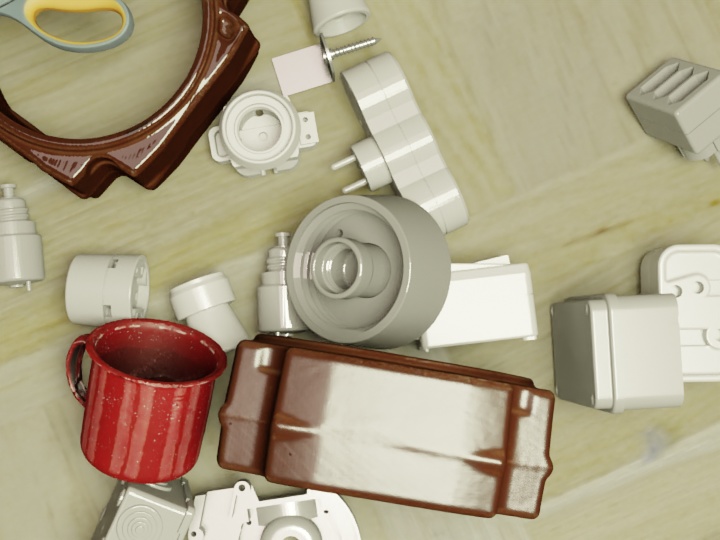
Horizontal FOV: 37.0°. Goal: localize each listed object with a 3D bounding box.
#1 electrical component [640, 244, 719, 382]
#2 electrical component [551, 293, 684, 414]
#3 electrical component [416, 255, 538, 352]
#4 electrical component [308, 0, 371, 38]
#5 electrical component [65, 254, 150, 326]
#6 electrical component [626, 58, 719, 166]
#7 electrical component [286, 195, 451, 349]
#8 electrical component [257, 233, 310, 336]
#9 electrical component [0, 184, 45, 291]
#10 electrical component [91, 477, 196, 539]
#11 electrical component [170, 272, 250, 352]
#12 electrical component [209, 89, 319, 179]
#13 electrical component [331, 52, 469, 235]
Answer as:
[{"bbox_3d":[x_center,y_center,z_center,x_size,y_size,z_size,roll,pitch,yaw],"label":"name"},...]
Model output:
[{"bbox_3d":[0.233,0.031,0.771,0.054,0.059,0.095,-1,87,-1],"label":"electrical component"},{"bbox_3d":[0.174,0.056,0.742,0.057,0.113,0.078,-3,87,-4],"label":"electrical component"},{"bbox_3d":[0.073,0.024,0.767,0.096,0.061,0.061,-7,88,-1],"label":"electrical component"},{"bbox_3d":[-0.023,-0.209,0.787,0.044,0.044,0.065,-20,83,-2],"label":"electrical component"},{"bbox_3d":[-0.180,0.015,0.769,0.047,0.055,0.055,4,87,3],"label":"electrical component"},{"bbox_3d":[0.243,-0.105,0.778,0.047,0.065,0.076,-39,118,-2],"label":"electrical component"},{"bbox_3d":[0.000,0.000,0.725,0.108,0.060,0.108,-2,86,32],"label":"electrical component"},{"bbox_3d":[-0.054,0.012,0.777,0.040,0.040,0.078,-2,87,-1],"label":"electrical component"},{"bbox_3d":[-0.250,-0.023,0.775,0.040,0.040,0.078,-6,87,-1],"label":"electrical component"},{"bbox_3d":[-0.156,0.185,0.740,0.048,0.100,0.099,25,87,-13],"label":"electrical component"},{"bbox_3d":[-0.108,0.034,0.773,0.045,0.045,0.055,-20,88,-2],"label":"electrical component"},{"bbox_3d":[-0.070,-0.098,0.773,0.078,0.057,0.058,-10,88,-1],"label":"electrical component"},{"bbox_3d":[0.016,-0.080,0.776,0.074,0.052,0.138,-25,88,-2],"label":"electrical component"}]
